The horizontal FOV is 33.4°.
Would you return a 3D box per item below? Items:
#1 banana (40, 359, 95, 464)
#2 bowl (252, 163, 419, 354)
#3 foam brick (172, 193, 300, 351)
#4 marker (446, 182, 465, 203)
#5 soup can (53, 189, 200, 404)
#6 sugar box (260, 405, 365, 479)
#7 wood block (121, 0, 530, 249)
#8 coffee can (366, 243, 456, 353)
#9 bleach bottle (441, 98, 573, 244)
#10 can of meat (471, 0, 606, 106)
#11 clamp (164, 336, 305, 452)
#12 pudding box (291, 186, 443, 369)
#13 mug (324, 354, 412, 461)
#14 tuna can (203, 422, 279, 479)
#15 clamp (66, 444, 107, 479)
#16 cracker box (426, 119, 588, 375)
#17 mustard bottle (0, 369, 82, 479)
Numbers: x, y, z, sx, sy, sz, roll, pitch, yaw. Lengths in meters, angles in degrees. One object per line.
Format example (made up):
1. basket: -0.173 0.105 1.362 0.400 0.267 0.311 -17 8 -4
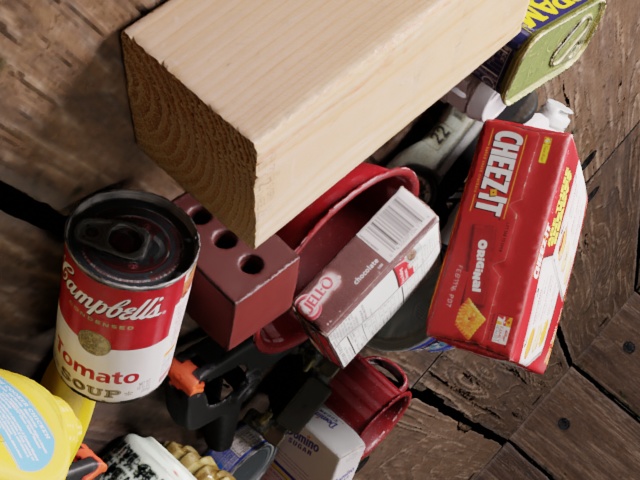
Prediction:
1. banana: -0.182 0.142 0.620 0.197 0.037 0.069 -52 155 -13
2. bowl: -0.005 0.001 0.738 0.162 0.055 0.162 -41 158 -21
3. foam brick: -0.058 0.014 0.622 0.052 0.078 0.051 -36 157 -32
4. marker: 0.143 -0.043 0.954 0.120 0.020 0.020 -2 134 -33
5. soup can: -0.105 0.032 0.568 0.068 0.068 0.102 -32 154 -39
6. sugar box: -0.022 0.236 1.034 0.048 0.093 0.176 -17 137 -46
7. wood block: 0.011 -0.104 0.537 0.205 0.091 0.090 -40 159 -24
8. coffee can: 0.083 0.047 0.931 0.103 0.103 0.140 -53 160 8
9. bleach bottle: 0.165 -0.023 1.040 0.102 0.068 0.251 -7 131 -54
10. can of meat: 0.123 -0.146 0.702 0.101 0.084 0.057 -33 154 -37
11. clamp: -0.071 0.112 0.826 0.165 0.036 0.209 -54 163 12
12. pudding box: 0.035 0.029 0.731 0.113 0.039 0.090 -44 160 -9
13. mug: 0.038 0.154 1.057 0.117 0.081 0.093 -34 154 -35
14. tuna can: -0.079 0.207 0.979 0.086 0.034 0.086 -41 158 -21
15. clamp: -0.212 0.191 0.675 0.171 0.039 0.120 -49 155 -18
16. cracker box: 0.152 0.014 0.831 0.213 0.072 0.164 28 77 -70
17. mustard bottle: -0.173 0.096 0.501 0.058 0.096 0.191 -54 159 9
